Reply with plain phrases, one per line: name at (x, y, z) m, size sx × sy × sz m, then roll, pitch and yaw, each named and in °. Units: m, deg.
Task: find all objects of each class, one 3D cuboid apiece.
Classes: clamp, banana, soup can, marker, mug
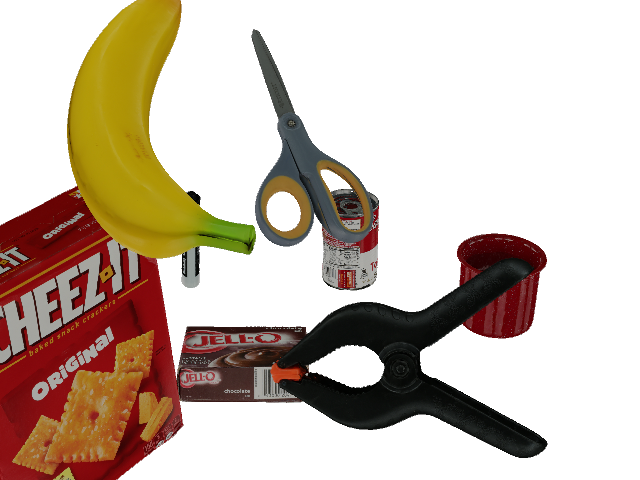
clamp at (0.058, 0.085, 0.658) m, size 0.171 × 0.120 × 0.039 m, roll -13°, pitch -6°, yaw 13°
banana at (-0.084, -0.055, 0.500) m, size 0.069 × 0.037 × 0.198 m, roll -5°, pitch 46°, yaw -16°
soup can at (0.034, 0.000, 1.252) m, size 0.068 × 0.102 × 0.068 m, roll -1°, pitch 28°, yaw 0°
marker at (-0.133, -0.001, 1.096) m, size 0.020 × 0.121 × 0.020 m, roll 4°, pitch 41°, yaw -3°
mug at (0.186, 0.044, 1.140) m, size 0.093 × 0.081 × 0.117 m, roll -5°, pitch 30°, yaw -10°

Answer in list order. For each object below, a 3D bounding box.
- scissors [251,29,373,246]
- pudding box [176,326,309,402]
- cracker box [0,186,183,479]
scissors at (-0.035, -0.074, 0.817) m, size 0.096 × 0.202 × 0.016 m, roll -27°, pitch -20°, yaw -23°
pudding box at (-0.067, 0.107, 0.940) m, size 0.113 × 0.039 × 0.090 m, roll 2°, pitch 18°, yaw -3°
cracker box at (-0.186, 0.088, 0.765) m, size 0.072 × 0.214 × 0.163 m, roll 22°, pitch 41°, yaw 34°
